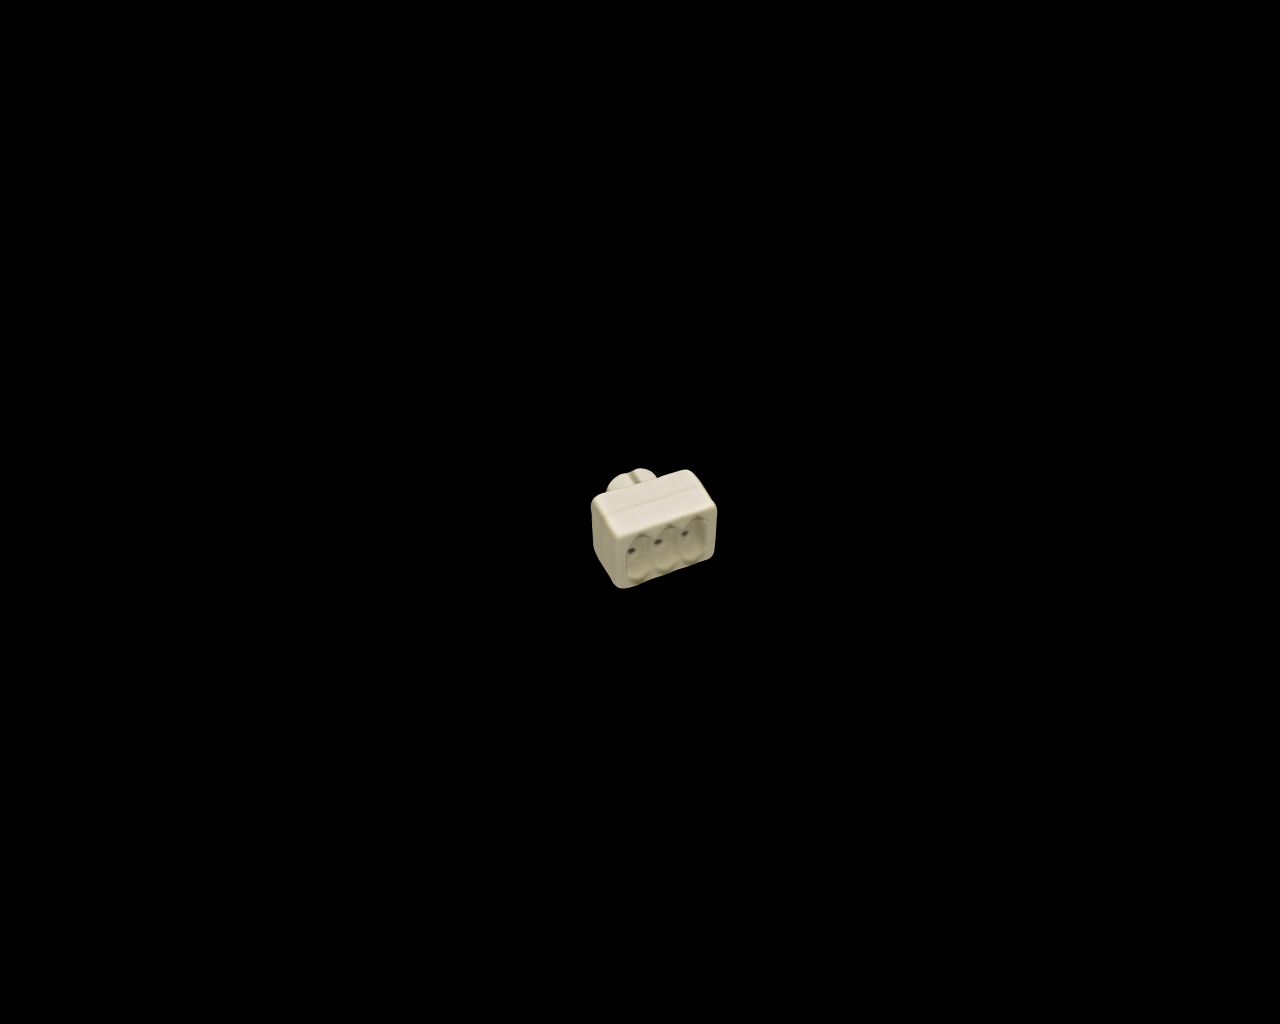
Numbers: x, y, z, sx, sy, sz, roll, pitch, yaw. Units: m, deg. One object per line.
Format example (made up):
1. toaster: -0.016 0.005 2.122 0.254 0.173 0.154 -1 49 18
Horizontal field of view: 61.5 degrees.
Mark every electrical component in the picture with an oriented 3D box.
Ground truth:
1. electrical component: 0.001 -0.003 0.650 0.066 0.047 0.077 -17 48 -16
